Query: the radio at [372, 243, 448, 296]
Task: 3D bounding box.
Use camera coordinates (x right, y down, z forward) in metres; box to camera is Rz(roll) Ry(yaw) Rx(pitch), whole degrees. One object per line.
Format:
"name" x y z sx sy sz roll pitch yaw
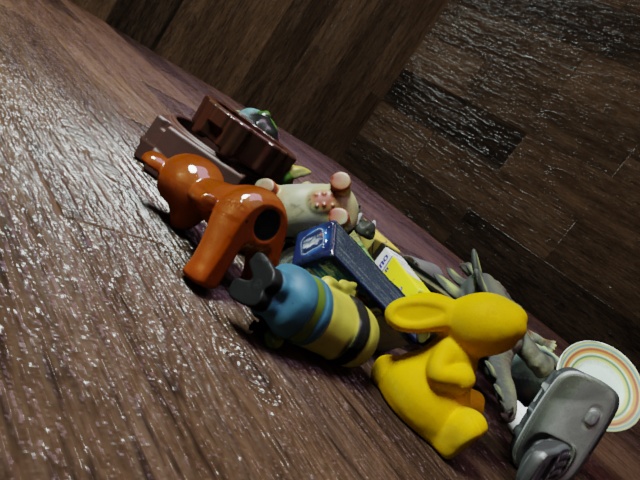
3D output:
"radio" 0.202 0.108 1.069 0.229 0.073 0.131 32 11 -13

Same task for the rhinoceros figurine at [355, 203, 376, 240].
"rhinoceros figurine" 0.042 -0.042 1.139 0.073 0.112 0.191 28 5 -44

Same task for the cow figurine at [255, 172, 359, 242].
"cow figurine" -0.044 -0.032 0.722 0.195 0.085 0.127 -5 -17 13

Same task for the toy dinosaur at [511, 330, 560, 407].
"toy dinosaur" 0.366 0.219 1.007 0.192 0.131 0.405 31 6 -21

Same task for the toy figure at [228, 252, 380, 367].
"toy figure" -0.010 0.080 0.560 0.180 0.082 0.089 34 28 -46

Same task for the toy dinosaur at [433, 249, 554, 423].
"toy dinosaur" 0.260 0.137 0.830 0.198 0.105 0.472 48 18 -18

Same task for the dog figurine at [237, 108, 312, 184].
"dog figurine" -0.104 -0.181 1.147 0.109 0.191 0.219 34 25 28

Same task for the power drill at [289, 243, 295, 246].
"power drill" -0.002 -0.003 0.951 0.232 0.086 0.207 42 17 -7

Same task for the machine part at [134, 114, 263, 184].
"machine part" -0.179 -0.119 0.873 0.201 0.087 0.201 36 11 -4

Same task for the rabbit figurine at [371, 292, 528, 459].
"rabbit figurine" 0.149 0.124 0.603 0.162 0.173 0.122 44 18 21

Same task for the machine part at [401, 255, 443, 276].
"machine part" 0.223 0.081 1.239 0.079 0.079 0.243 41 14 29

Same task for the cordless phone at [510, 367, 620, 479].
"cordless phone" 0.276 0.220 0.629 0.089 0.146 0.184 33 6 32

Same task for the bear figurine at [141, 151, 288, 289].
"bear figurine" -0.134 -0.027 0.625 0.196 0.132 0.120 21 -1 37

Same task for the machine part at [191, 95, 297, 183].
"machine part" -0.121 -0.158 0.848 0.179 0.056 0.179 34 10 -7

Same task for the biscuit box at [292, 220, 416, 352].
"biscuit box" 0.048 0.062 0.675 0.202 0.059 0.063 47 34 -33

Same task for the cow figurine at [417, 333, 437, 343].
"cow figurine" 0.201 0.143 0.953 0.167 0.068 0.098 26 9 -43

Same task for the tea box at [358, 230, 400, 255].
"tea box" 0.095 -0.004 1.239 0.098 0.068 0.170 26 15 -41
